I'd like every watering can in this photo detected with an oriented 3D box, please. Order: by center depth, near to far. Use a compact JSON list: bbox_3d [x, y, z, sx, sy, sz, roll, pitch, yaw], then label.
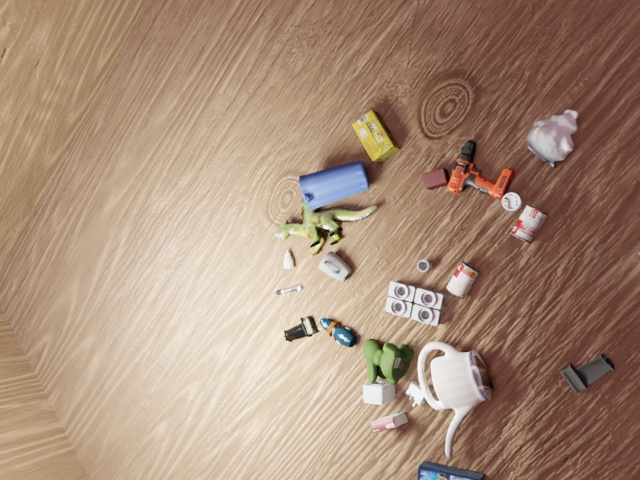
[{"bbox_3d":[0.434,0.483,1.609,0.222,0.104,0.352,-22,74,27],"label":"watering can"}]

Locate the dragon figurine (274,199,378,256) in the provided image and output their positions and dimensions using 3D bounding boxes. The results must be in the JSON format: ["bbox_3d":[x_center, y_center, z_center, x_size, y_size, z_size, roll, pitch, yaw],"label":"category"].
[{"bbox_3d":[0.006,-0.097,1.931,0.407,0.121,0.247,-32,62,15],"label":"dragon figurine"}]

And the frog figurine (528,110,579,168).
[{"bbox_3d":[0.701,-0.313,1.524,0.157,0.122,0.140,-53,44,29],"label":"frog figurine"}]
